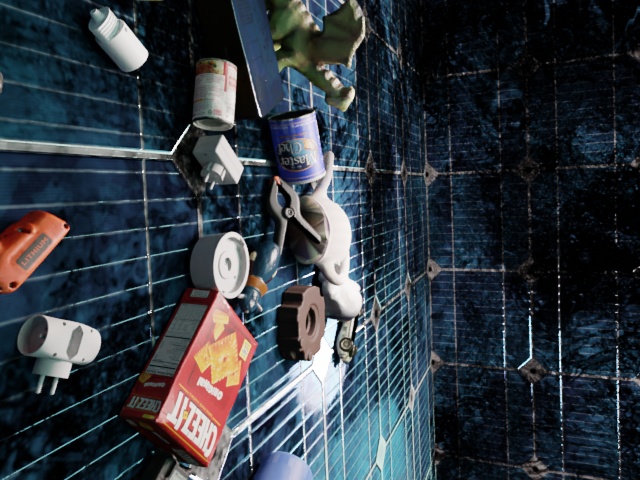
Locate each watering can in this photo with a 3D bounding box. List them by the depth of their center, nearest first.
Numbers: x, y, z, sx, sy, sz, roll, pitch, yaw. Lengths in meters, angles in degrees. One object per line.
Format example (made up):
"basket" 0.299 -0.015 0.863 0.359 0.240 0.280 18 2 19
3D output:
"watering can" 0.004 -0.062 1.234 0.224 0.103 0.350 9 70 -64

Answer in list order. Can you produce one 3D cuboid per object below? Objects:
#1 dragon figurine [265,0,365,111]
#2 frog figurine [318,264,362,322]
"dragon figurine" -0.022 -0.429 1.015 0.125 0.243 0.401 -61 146 -41
"frog figurine" 0.052 0.122 1.317 0.137 0.123 0.159 8 94 -48
